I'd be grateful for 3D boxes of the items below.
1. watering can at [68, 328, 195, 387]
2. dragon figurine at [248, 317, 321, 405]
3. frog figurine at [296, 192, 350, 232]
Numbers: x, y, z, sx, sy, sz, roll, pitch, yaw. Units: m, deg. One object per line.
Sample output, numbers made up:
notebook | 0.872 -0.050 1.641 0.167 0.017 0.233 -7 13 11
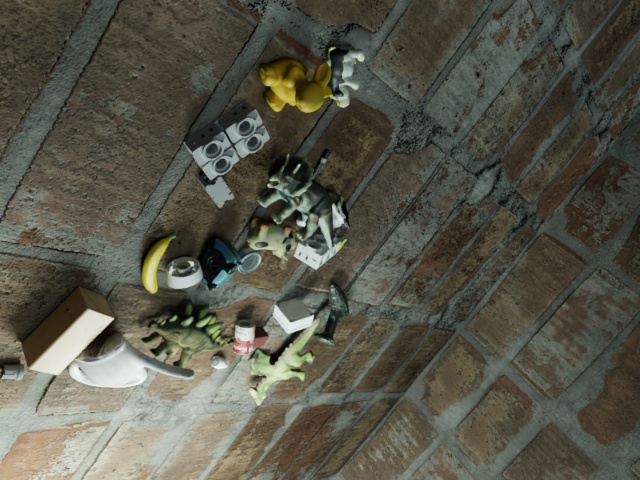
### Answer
watering can | -0.536 0.330 1.412 0.347 0.106 0.219 -7 132 6
dragon figurine | -0.161 0.466 2.009 0.242 0.124 0.405 8 109 -38
frog figurine | 0.005 -0.083 1.652 0.159 0.125 0.135 -11 154 15
